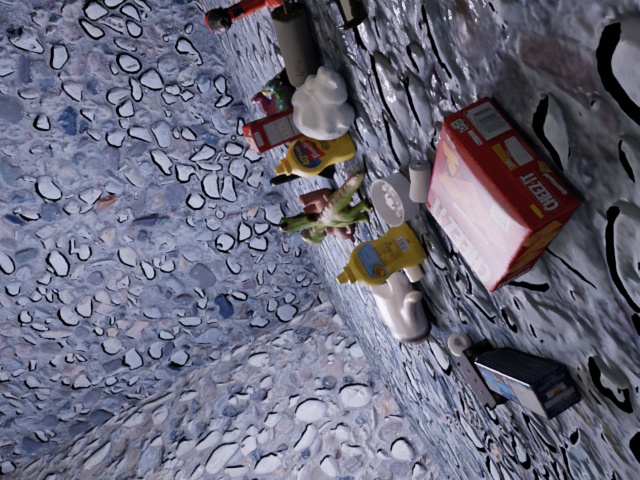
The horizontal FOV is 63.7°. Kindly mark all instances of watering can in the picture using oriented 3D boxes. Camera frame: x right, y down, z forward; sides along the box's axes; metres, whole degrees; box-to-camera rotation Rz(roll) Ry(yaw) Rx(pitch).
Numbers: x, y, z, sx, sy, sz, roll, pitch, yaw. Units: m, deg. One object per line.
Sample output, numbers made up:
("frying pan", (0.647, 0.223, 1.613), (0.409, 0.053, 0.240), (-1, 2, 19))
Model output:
("watering can", (0.205, 0.162, 1.270), (0.222, 0.104, 0.350), (64, 176, -15))

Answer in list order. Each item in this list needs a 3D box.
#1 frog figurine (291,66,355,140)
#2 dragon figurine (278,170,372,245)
("frog figurine", (0.012, -0.278, 1.064), (0.137, 0.124, 0.158), (31, 166, -8))
("dragon figurine", (0.004, -0.069, 1.378), (0.404, 0.243, 0.124), (80, 166, -72))
